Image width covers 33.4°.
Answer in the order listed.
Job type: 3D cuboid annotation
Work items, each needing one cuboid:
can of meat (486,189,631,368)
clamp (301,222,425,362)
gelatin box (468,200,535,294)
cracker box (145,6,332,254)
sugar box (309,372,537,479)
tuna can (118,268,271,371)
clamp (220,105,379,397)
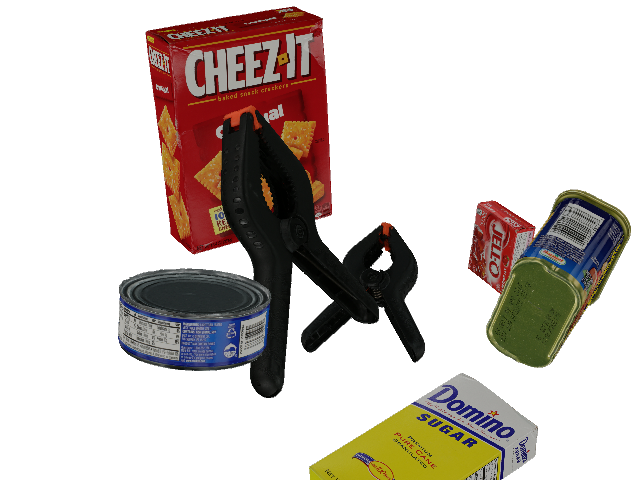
[{"bbox_3d":[0.164,0.029,0.745,0.057,0.102,0.083,30,49,17],"label":"can of meat"},{"bbox_3d":[0.063,0.054,1.068,0.120,0.171,0.039,15,-37,15],"label":"clamp"},{"bbox_3d":[0.205,0.009,1.221,0.030,0.089,0.073,-11,32,-27],"label":"gelatin box"},{"bbox_3d":[-0.075,-0.110,1.060,0.164,0.214,0.072,-15,27,-25],"label":"cracker box"},{"bbox_3d":[0.087,0.184,0.892,0.176,0.048,0.093,-29,43,-27],"label":"sugar box"},{"bbox_3d":[-0.072,0.044,0.606,0.086,0.034,0.086,5,14,-1],"label":"tuna can"},{"bbox_3d":[-0.023,-0.001,0.824,0.036,0.210,0.164,-14,2,35],"label":"clamp"}]
